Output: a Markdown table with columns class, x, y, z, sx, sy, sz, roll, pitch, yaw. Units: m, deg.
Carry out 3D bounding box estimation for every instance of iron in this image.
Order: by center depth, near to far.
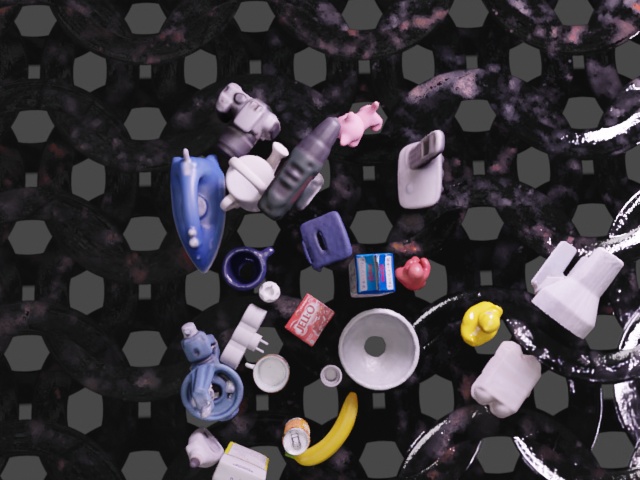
| class | x | y | z | sx | sy | sz | roll | pitch | yaw |
| --- | --- | --- | --- | --- | --- | --- | --- | --- | --- |
| iron | -0.261 | -0.061 | 1.198 | 0.118 | 0.141 | 0.258 | -6 | 83 | -2 |

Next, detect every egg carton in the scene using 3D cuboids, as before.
| class | x | y | z | sx | sy | sz | roll | pitch | yaw |
| --- | --- | --- | --- | --- | --- | --- | --- | --- | --- |
| egg carton | 0.393 | 0.295 | 1.209 | 0.107 | 0.069 | 0.150 | 36 | 84 | 3 |

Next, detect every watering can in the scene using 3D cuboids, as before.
| class | x | y | z | sx | sy | sz | roll | pitch | yaw |
| --- | --- | --- | --- | --- | --- | --- | --- | --- | --- |
| watering can | -0.140 | -0.130 | 1.183 | 0.101 | 0.194 | 0.173 | 23 | 83 | 2 |

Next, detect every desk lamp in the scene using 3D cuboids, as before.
| class | x | y | z | sx | sy | sz | roll | pitch | yaw |
| --- | --- | --- | --- | --- | --- | --- | --- | --- | --- |
| desk lamp | 0.512 | 0.094 | 1.163 | 0.118 | 0.213 | 0.203 | 36 | 84 | 3 |

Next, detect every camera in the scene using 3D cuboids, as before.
| class | x | y | z | sx | sy | sz | roll | pitch | yaw |
| --- | --- | --- | --- | --- | --- | --- | --- | --- | --- |
| camera | -0.177 | -0.248 | 1.243 | 0.143 | 0.101 | 0.137 | 37 | 84 | 3 |

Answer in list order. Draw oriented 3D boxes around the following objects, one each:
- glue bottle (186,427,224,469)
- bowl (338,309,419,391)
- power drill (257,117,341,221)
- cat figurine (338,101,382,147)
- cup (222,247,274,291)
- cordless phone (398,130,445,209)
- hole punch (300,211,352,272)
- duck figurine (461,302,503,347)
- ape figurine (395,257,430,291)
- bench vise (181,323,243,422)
| class | x | y | z | sx | sy | sz | roll | pitch | yaw |
| --- | --- | --- | --- | --- | --- | --- | --- | --- | --- |
| glue bottle | -0.234 | 0.420 | 1.126 | 0.037 | 0.173 | 0.078 | -39 | 85 | -5 |
| bowl | 0.121 | 0.228 | 1.207 | 0.167 | 0.074 | 0.167 | 0 | 83 | -1 |
| power drill | -0.039 | -0.134 | 1.179 | 0.075 | 0.208 | 0.230 | 36 | 84 | 3 |
| cat figurine | 0.079 | -0.254 | 1.241 | 0.128 | 0.117 | 0.067 | -40 | 85 | -5 |
| cup | -0.145 | 0.055 | 1.211 | 0.118 | 0.095 | 0.091 | -36 | 85 | -5 |
| cordless phone | 0.220 | -0.146 | 1.198 | 0.094 | 0.185 | 0.148 | -1 | 83 | -1 |
| hole punch | 0.011 | 0.004 | 1.223 | 0.101 | 0.091 | 0.109 | -20 | 84 | -3 |
| duck figurine | 0.348 | 0.179 | 1.213 | 0.077 | 0.086 | 0.104 | 38 | 84 | 3 |
| ape figurine | 0.201 | 0.070 | 1.219 | 0.078 | 0.092 | 0.076 | -3 | 83 | -2 |
| bench vise | -0.237 | 0.272 | 1.120 | 0.121 | 0.219 | 0.207 | -40 | 86 | -5 |
